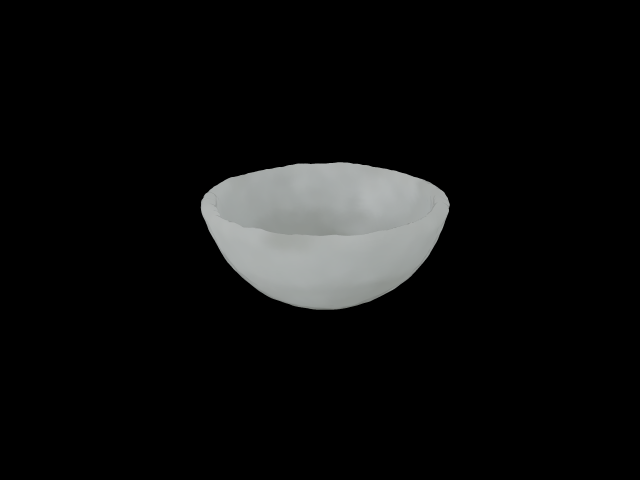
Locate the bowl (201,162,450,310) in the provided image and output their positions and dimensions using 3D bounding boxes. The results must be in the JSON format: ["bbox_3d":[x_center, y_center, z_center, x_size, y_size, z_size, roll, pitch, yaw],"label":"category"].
[{"bbox_3d":[0.004,0.001,0.400,0.167,0.075,0.167,0,22,0],"label":"bowl"}]
